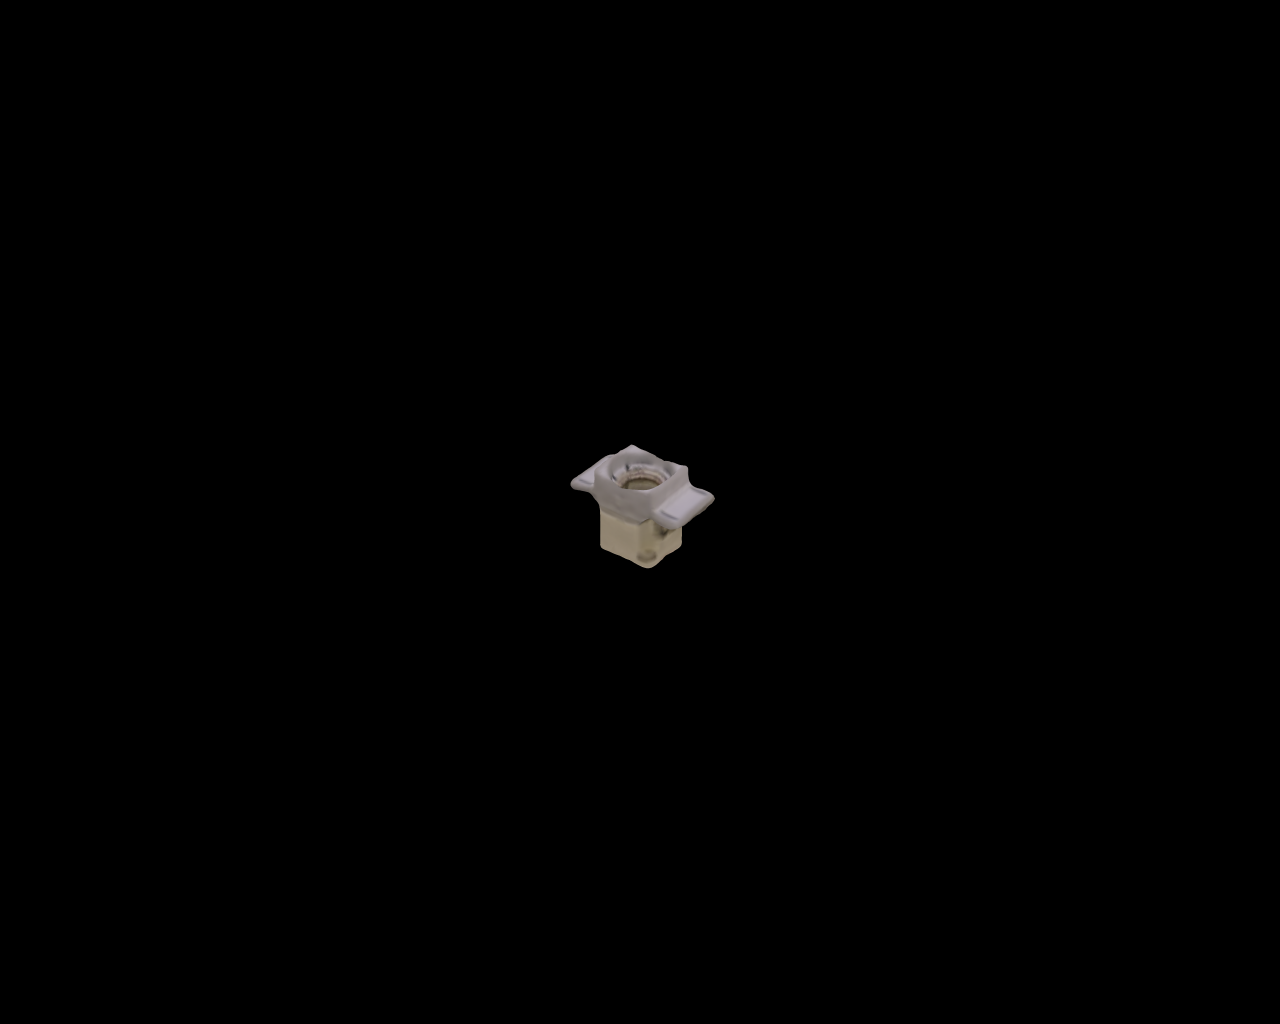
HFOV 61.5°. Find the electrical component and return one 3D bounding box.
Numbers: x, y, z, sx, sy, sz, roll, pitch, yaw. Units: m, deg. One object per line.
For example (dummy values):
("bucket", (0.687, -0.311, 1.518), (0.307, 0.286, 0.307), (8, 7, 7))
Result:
("electrical component", (0.001, -0.003, 0.650), (0.081, 0.063, 0.042), (24, 41, 31))
